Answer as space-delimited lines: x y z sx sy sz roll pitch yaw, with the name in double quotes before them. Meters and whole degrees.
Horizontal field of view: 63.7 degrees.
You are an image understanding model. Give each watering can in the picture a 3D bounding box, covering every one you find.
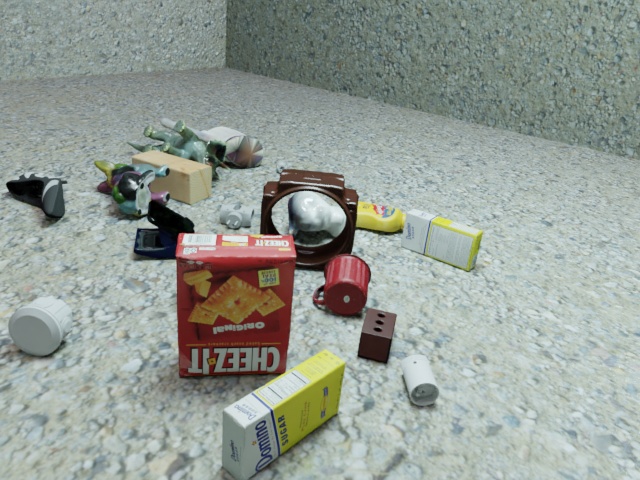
"watering can" -0.328 -0.319 1.680 0.347 0.103 0.227 8 15 -44

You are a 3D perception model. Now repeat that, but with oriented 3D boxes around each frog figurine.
"frog figurine" 0.004 -0.062 1.239 0.159 0.122 0.138 -6 6 0
